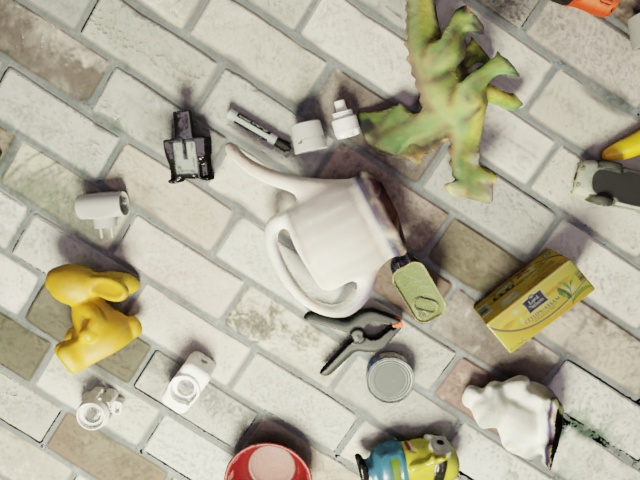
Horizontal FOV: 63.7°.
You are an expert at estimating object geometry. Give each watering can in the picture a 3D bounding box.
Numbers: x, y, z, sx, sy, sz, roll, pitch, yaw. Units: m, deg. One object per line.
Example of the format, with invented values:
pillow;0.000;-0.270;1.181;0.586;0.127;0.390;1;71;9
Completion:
watering can;0.003;-0.043;0.847;0.224;0.104;0.346;-27;96;4

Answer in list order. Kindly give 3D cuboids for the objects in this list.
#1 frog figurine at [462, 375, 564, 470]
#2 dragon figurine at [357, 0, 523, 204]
frog figurine;0.335;0.304;0.903;0.160;0.124;0.135;8;112;37
dragon figurine;0.165;-0.237;0.823;0.241;0.123;0.411;-39;86;16
